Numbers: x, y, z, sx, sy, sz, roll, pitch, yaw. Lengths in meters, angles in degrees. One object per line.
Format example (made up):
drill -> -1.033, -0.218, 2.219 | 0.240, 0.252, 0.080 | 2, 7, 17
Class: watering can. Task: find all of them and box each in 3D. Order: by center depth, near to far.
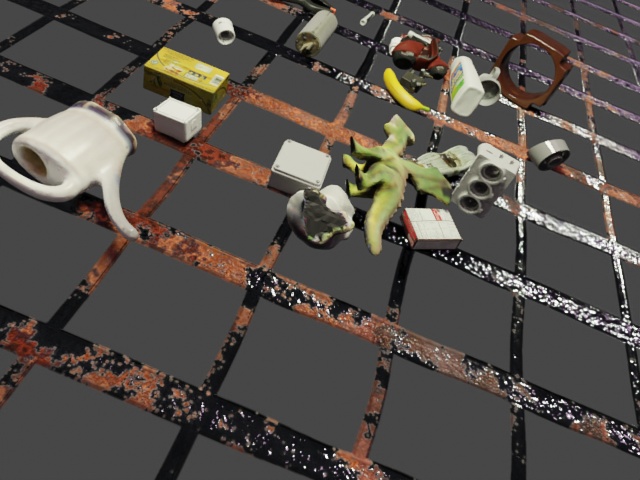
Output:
watering can -> -0.417, -0.135, 0.925 | 0.348, 0.101, 0.229 | 29, 47, 6

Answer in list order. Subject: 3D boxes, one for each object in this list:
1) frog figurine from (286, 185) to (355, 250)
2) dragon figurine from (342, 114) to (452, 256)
frog figurine -> 0.003, -0.052, 1.026 | 0.137, 0.122, 0.161 | 21, 11, -2
dragon figurine -> 0.177, -0.125, 1.110 | 0.243, 0.119, 0.420 | 2, 52, -13
